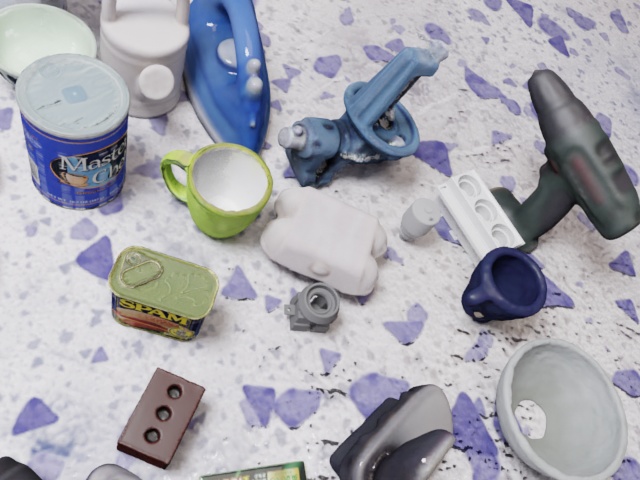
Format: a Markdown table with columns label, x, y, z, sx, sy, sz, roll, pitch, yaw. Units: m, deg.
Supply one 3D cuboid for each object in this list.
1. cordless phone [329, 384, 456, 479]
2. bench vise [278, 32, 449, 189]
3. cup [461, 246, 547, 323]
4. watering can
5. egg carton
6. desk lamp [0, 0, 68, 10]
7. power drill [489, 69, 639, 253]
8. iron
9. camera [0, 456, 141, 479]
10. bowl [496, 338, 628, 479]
| label | x | y | z | sx | sy | sz | roll | pitch | yaw |
| --- | --- | --- | --- | --- | --- | --- | --- | --- | --- |
| cordless phone | 0.098 | 0.198 | 0.551 | 0.094 | 0.185 | 0.148 | 45 | 57 | 7 |
| bench vise | 0.061 | -0.147 | 0.705 | 0.208 | 0.219 | 0.121 | -35 | 79 | -32 |
| cup | 0.211 | 0.071 | 0.718 | 0.118 | 0.095 | 0.091 | -18 | 70 | -28 |
| watering can | -0.200 | -0.236 | 0.668 | 0.101 | 0.194 | 0.172 | -28 | 75 | -31 |
| egg carton | 0.006 | 0.002 | 0.692 | 0.150 | 0.069 | 0.107 | 23 | 57 | -8 |
| desk lamp | -0.341 | -0.340 | 0.659 | 0.203 | 0.213 | 0.118 | 16 | 58 | -12 |
| power drill | 0.306 | -0.082 | 0.771 | 0.076 | 0.208 | 0.229 | -29 | 76 | -31 |
| iron | -0.105 | -0.231 | 0.734 | 0.119 | 0.141 | 0.258 | -7 | 65 | -24 |
| camera | -0.218 | 0.230 | 0.462 | 0.137 | 0.100 | 0.143 | 43 | 57 | 5 |
| bowl | 0.271 | 0.206 | 0.679 | 0.168 | 0.074 | 0.167 | 9 | 60 | -16 |
